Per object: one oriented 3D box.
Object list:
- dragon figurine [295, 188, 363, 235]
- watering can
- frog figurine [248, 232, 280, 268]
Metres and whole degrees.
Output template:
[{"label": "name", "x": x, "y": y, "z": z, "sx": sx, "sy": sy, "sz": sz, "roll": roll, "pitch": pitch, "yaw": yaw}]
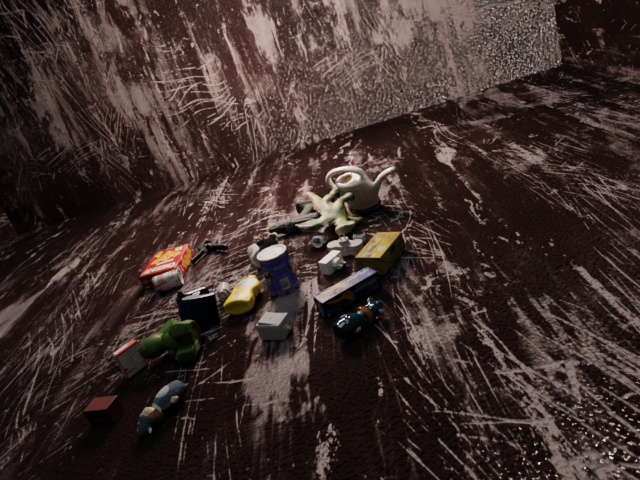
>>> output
[{"label": "dragon figurine", "x": 0.006, "y": -0.102, "z": 2.021, "sx": 0.246, "sy": 0.120, "sz": 0.413, "roll": -29, "pitch": 31, "yaw": -35}, {"label": "watering can", "x": 0.181, "y": -0.208, "z": 2.067, "sx": 0.347, "sy": 0.220, "sz": 0.106, "roll": 2, "pitch": 49, "yaw": 38}, {"label": "frog figurine", "x": -0.214, "y": 0.056, "z": 1.949, "sx": 0.156, "sy": 0.122, "sz": 0.140, "roll": -48, "pitch": 7, "yaw": 43}]
